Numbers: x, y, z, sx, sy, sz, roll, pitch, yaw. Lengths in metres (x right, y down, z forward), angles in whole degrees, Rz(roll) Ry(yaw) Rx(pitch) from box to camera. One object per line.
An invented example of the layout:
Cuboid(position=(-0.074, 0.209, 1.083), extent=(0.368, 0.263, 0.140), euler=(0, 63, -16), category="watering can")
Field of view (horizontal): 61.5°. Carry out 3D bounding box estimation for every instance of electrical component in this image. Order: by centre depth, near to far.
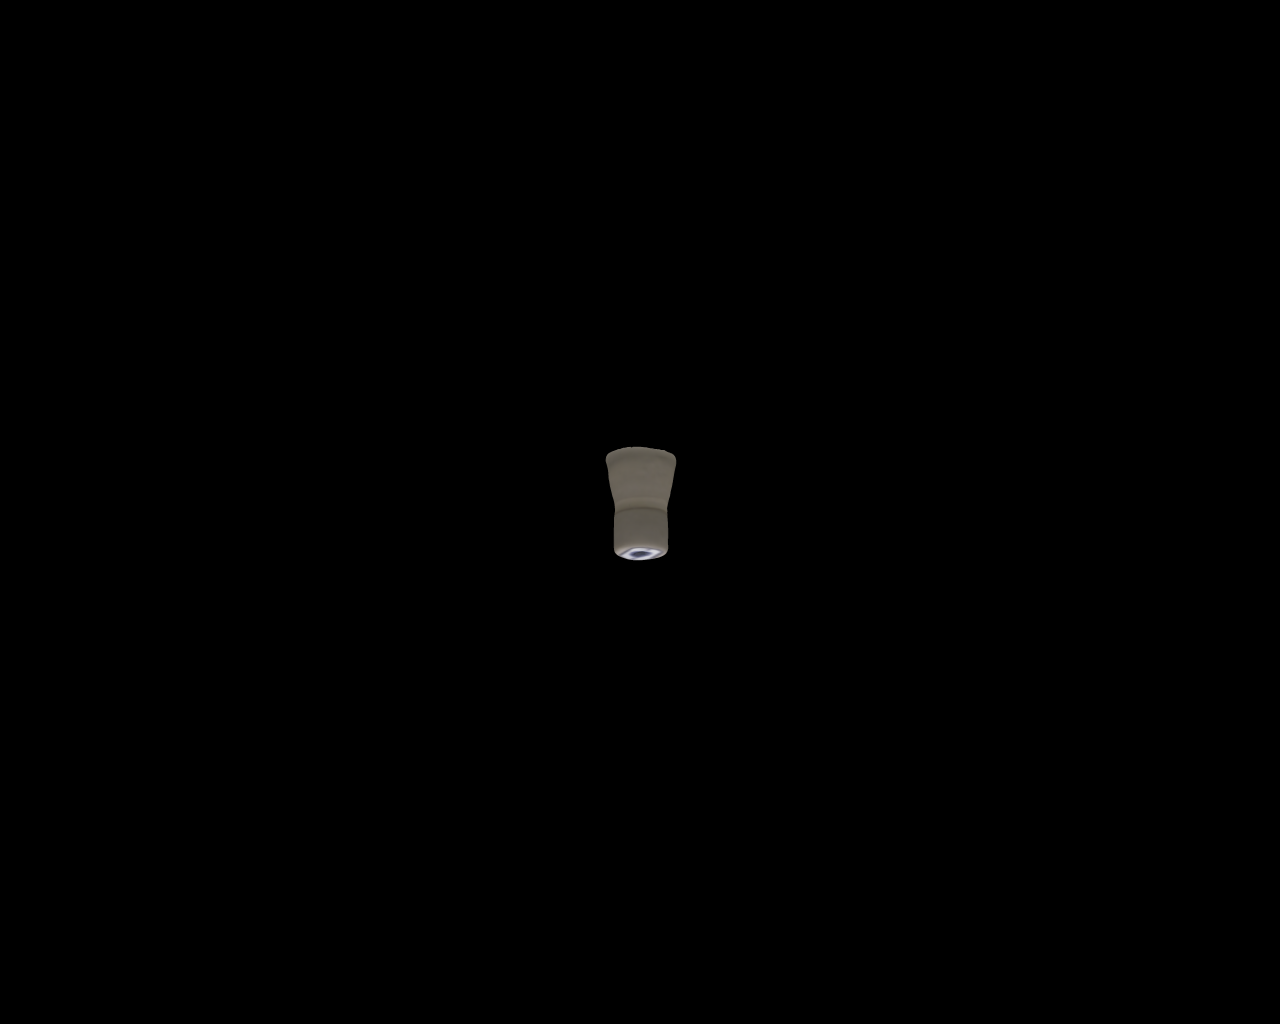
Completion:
Cuboid(position=(0.001, -0.003, 0.650), extent=(0.044, 0.065, 0.044), euler=(0, -18, 0), category="electrical component")
